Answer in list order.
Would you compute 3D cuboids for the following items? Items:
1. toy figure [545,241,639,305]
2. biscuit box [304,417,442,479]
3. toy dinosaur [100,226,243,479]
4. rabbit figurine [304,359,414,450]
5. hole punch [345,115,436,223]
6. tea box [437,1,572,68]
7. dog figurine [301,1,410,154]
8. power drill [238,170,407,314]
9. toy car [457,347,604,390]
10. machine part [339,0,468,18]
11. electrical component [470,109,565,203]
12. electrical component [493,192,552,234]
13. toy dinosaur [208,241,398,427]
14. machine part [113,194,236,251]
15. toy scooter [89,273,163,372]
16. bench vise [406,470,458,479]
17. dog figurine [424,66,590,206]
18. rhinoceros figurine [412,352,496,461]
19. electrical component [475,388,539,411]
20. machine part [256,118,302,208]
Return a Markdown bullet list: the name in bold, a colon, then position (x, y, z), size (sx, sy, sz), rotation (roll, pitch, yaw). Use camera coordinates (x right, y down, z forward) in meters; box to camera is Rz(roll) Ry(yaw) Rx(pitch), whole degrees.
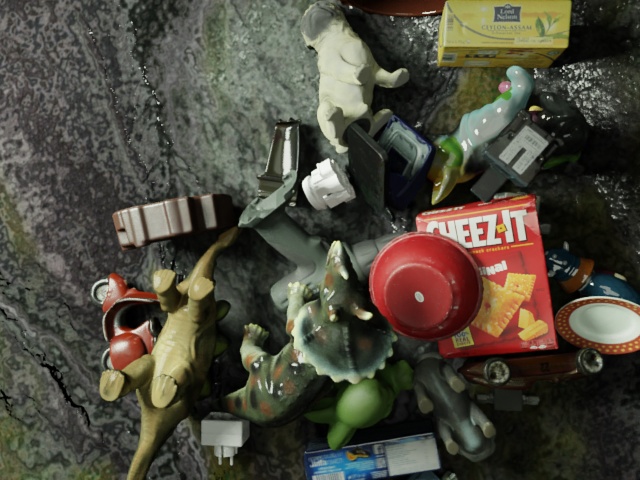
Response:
- **toy figure**: position (0.391, 0.063, 0.781), size (0.154, 0.057, 0.064), rotation (34, 58, 10)
- **biscuit box**: position (0.078, 0.324, 0.817), size (0.203, 0.063, 0.059), rotation (-11, 89, 7)
- **toy dinosaur**: position (-0.212, 0.196, 0.780), size (0.105, 0.198, 0.471), rotation (22, 82, 16)
- **rabbit figurine**: position (0.050, 0.215, 0.766), size (0.159, 0.170, 0.121), rotation (-41, 85, 4)
- **hole punch**: position (0.100, -0.110, 0.783), size (0.092, 0.115, 0.142), rotation (-21, 48, -20)
- **tea box**: position (0.261, -0.296, 0.780), size (0.170, 0.098, 0.068), rotation (2, 91, 6)
- **dog figurine**: position (0.022, -0.250, 0.825), size (0.172, 0.121, 0.191), rotation (-55, 53, 27)
- **power drill**: position (-0.002, -0.002, 0.797), size (0.232, 0.086, 0.207), rotation (-34, 119, 13)
- **toy car**: position (0.296, 0.183, 0.757), size (0.202, 0.089, 0.053), rotation (-5, 81, -10)
- **machine part**: position (0.121, -0.381, 0.745), size (0.201, 0.201, 0.087), rotation (5, 93, 7)
- **electrical component**: position (0.249, -0.103, 0.706), size (0.075, 0.048, 0.119), rotation (44, 99, 3)
- **electrical component**: position (0.290, -0.033, 0.800), size (0.102, 0.045, 0.078), rotation (1, 93, 8)
- **toy dinosaur**: position (-0.039, 0.180, 0.742), size (0.131, 0.192, 0.404), rotation (30, 112, -18)
- **machine part**: position (-0.212, -0.028, 0.803), size (0.179, 0.179, 0.056), rotation (-11, 92, 7)
- **toy scooter**: position (-0.288, 0.136, 0.859), size (0.135, 0.075, 0.184), rotation (-14, 83, 6)
- **bench vise**: position (0.103, 0.421, 0.792), size (0.224, 0.128, 0.240), rotation (42, 74, 15)
- **dog figurine**: position (0.249, -0.122, 0.780), size (0.191, 0.108, 0.219), rotation (39, 99, 3)
- **rhinoceros figurine**: position (0.193, 0.250, 0.773), size (0.073, 0.112, 0.190), rotation (-35, 106, 1)
- **electrical component**: position (0.283, 0.224, 0.812), size (0.094, 0.021, 0.063), rotation (1, 89, 8)
- **machine part**: position (-0.059, -0.124, 0.846), size (0.084, 0.039, 0.138), rotation (11, 91, 20)
